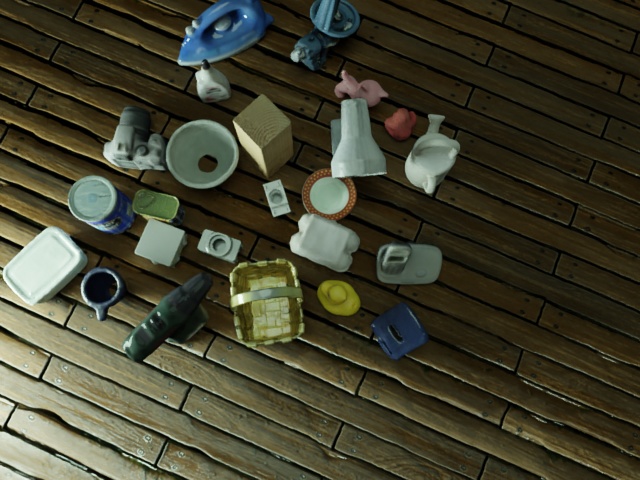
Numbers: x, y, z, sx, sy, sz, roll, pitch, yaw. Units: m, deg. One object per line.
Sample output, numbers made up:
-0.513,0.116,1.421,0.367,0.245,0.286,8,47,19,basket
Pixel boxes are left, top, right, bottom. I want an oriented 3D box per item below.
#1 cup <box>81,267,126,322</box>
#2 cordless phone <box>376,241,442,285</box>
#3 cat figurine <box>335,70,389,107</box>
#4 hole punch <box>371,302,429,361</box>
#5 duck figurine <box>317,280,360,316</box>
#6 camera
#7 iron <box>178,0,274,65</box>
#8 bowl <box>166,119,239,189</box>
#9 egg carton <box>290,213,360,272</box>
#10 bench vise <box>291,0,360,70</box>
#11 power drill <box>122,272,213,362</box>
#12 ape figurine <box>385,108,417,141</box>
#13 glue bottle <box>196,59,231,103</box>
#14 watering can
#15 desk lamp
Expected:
-0.468,0.123,1.271,0.091,0.095,0.118,-2,79,-1,cup
0.201,0.042,1.255,0.147,0.185,0.094,-1,79,-1,cordless phone
0.098,-0.358,1.363,0.127,0.118,0.067,42,81,7,cat figurine
0.176,0.205,1.271,0.101,0.091,0.108,-33,81,-7,hole punch
0.043,0.127,1.286,0.104,0.086,0.077,31,80,5,duck figurine
-0.424,-0.242,1.339,0.143,0.101,0.137,6,79,0,camera
-0.243,-0.520,1.375,0.258,0.141,0.118,-34,81,-7,iron
-0.271,-0.192,1.346,0.167,0.075,0.167,0,79,-1,bowl
0.012,0.005,1.317,0.150,0.069,0.107,23,80,3,egg carton
0.021,-0.502,1.338,0.121,0.220,0.207,24,80,4,bench vise
-0.303,0.162,1.210,0.230,0.208,0.075,-44,83,-8,power drill
0.194,-0.284,1.364,0.078,0.092,0.076,3,79,0,ape figurine
-0.255,-0.374,1.331,0.078,0.173,0.037,-16,80,-4,glue bottle
0.254,-0.198,1.297,0.101,0.194,0.173,-17,80,-4,watering can
0.077,-0.214,1.287,0.118,0.213,0.203,-5,79,-2,desk lamp
